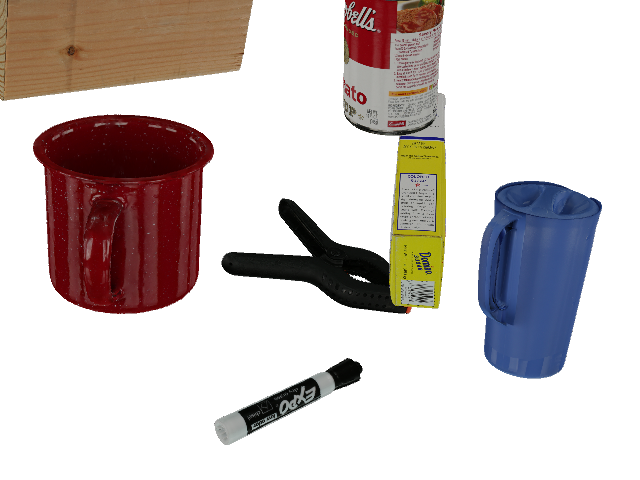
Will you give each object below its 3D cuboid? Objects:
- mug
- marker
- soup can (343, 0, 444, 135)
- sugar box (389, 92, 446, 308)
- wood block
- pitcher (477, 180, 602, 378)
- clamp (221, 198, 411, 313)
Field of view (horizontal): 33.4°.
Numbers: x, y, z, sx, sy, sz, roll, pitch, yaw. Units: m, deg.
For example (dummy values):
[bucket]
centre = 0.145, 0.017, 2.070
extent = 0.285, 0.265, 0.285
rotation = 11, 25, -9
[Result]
[mug]
centre = -0.105, -0.008, 0.563
extent = 0.093, 0.081, 0.117
rotation = 4, 26, -3
[marker]
centre = -0.020, 0.112, 0.756
extent = 0.120, 0.020, 0.020
rotation = -21, 11, -31
[soup can]
centre = 0.050, -0.131, 0.726
extent = 0.068, 0.102, 0.068
rotation = 0, 35, 0
[sugar box]
centre = 0.086, -0.038, 0.918
extent = 0.048, 0.176, 0.093
rotation = 4, -41, 7
[wood block]
centre = -0.166, -0.182, 0.849
extent = 0.205, 0.091, 0.090
rotation = -13, 45, -33
[pitcher]
centre = 0.271, 0.055, 1.382
extent = 0.149, 0.243, 0.145
rotation = 5, 23, 3
[clamp]
centre = 0.003, 0.031, 1.190
extent = 0.210, 0.036, 0.164
rotation = 28, 35, 18
